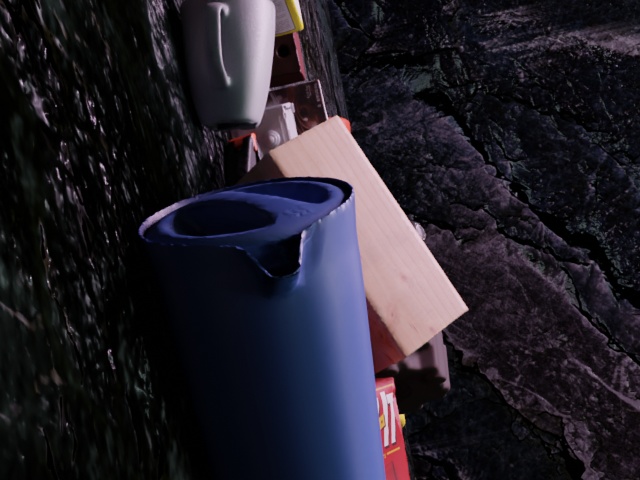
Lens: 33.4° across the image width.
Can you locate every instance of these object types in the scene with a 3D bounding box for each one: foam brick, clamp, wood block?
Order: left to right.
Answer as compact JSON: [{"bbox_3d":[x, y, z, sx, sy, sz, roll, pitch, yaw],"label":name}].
[{"bbox_3d":[-0.058,-0.014,0.997,0.120,0.039,0.171,-26,98,-78],"label":"clamp"},{"bbox_3d":[-0.059,-0.195,1.157,0.051,0.078,0.053,32,46,-84],"label":"foam brick"},{"bbox_3d":[0.024,0.008,0.939,0.206,0.090,0.091,56,-36,3],"label":"wood block"}]

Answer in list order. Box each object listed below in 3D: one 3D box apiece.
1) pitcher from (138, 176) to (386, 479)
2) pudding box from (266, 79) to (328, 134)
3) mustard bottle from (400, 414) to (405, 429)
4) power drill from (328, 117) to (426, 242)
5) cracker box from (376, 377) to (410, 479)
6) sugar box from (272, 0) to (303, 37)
[{"bbox_3d":[-0.028,0.085,0.689,0.149,0.145,0.243,-37,122,-55],"label":"pitcher"},{"bbox_3d":[-0.032,-0.113,1.192,0.039,0.090,0.113,49,29,-82],"label":"pudding box"},{"bbox_3d":[0.041,0.189,1.239,0.191,0.096,0.058,66,13,-63],"label":"mustard bottle"},{"bbox_3d":[0.022,-0.043,1.236,0.057,0.185,0.188,0,71,-56],"label":"power drill"},{"bbox_3d":[0.020,0.225,0.845,0.164,0.072,0.214,0,80,-64],"label":"cracker box"},{"bbox_3d":[-0.078,-0.250,1.005,0.176,0.093,0.048,66,12,-65],"label":"sugar box"}]
